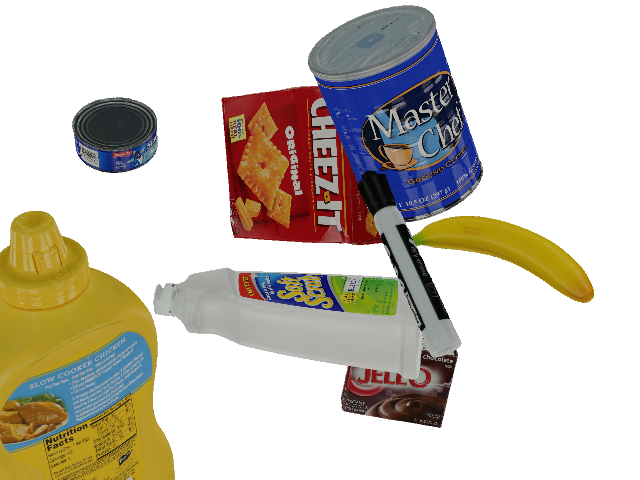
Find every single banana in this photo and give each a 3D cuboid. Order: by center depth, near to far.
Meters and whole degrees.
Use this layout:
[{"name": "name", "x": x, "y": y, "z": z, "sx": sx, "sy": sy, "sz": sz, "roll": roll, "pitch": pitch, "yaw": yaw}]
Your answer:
[{"name": "banana", "x": 0.181, "y": 0.012, "z": 1.055, "sx": 0.198, "sy": 0.069, "sz": 0.037, "roll": 15, "pitch": -31, "yaw": 26}]

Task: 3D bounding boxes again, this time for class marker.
[{"name": "marker", "x": 0.050, "y": 0.011, "z": 0.625, "sx": 0.020, "sy": 0.121, "sz": 0.020, "roll": -19, "pitch": -23, "yaw": -8}]

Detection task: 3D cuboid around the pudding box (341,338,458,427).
[{"name": "pudding box", "x": 0.085, "y": 0.148, "z": 1.159, "sx": 0.113, "sy": 0.090, "sz": 0.039, "roll": 9, "pitch": 22, "yaw": -2}]

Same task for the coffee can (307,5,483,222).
[{"name": "coffee can", "x": 0.062, "y": -0.101, "z": 0.853, "sx": 0.103, "sy": 0.140, "sz": 0.103, "roll": -17, "pitch": 32, "yaw": 11}]

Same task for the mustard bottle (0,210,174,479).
[{"name": "mustard bottle", "x": -0.122, "y": 0.070, "z": 0.508, "sx": 0.096, "sy": 0.192, "sz": 0.058, "roll": -25, "pitch": 42, "yaw": -31}]

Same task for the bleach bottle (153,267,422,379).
[{"name": "bleach bottle", "x": -0.031, "y": 0.069, "z": 0.983, "sx": 0.251, "sy": 0.068, "sz": 0.102, "roll": 4, "pitch": 28, "yaw": 6}]

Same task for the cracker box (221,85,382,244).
[{"name": "cracker box", "x": -0.017, "y": -0.081, "z": 1.146, "sx": 0.071, "sy": 0.164, "sz": 0.214, "roll": -8, "pitch": 7, "yaw": -39}]

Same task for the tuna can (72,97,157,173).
[{"name": "tuna can", "x": -0.211, "y": -0.108, "z": 1.099, "sx": 0.086, "sy": 0.034, "sz": 0.086, "roll": 2, "pitch": 44, "yaw": -2}]
